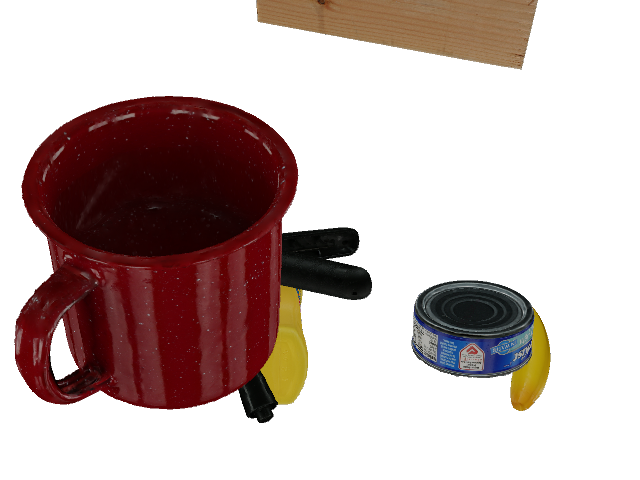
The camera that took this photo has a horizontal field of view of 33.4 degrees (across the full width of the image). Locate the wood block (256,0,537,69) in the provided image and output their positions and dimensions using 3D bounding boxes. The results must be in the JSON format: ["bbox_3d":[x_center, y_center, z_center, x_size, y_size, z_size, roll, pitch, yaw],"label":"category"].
[{"bbox_3d":[0.061,-0.206,0.800,0.206,0.090,0.091,12,-31,7],"label":"wood block"}]

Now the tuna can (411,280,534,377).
[{"bbox_3d":[0.108,0.061,0.755,0.086,0.034,0.086,0,25,0],"label":"tuna can"}]

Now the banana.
[{"bbox_3d":[0.209,0.106,1.141,0.069,0.037,0.198,-24,35,4],"label":"banana"}]

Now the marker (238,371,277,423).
[{"bbox_3d":[-0.054,0.049,0.616,0.020,0.121,0.020,-22,-23,-10],"label":"marker"}]

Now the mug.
[{"bbox_3d":[-0.062,0.014,0.381,0.093,0.081,0.117,23,46,22],"label":"mug"}]

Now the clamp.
[{"bbox_3d":[-0.059,0.015,0.852,0.210,0.036,0.164,1,12,-8],"label":"clamp"}]

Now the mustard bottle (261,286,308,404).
[{"bbox_3d":[-0.046,0.084,1.141,0.058,0.096,0.191,0,28,-4],"label":"mustard bottle"}]
